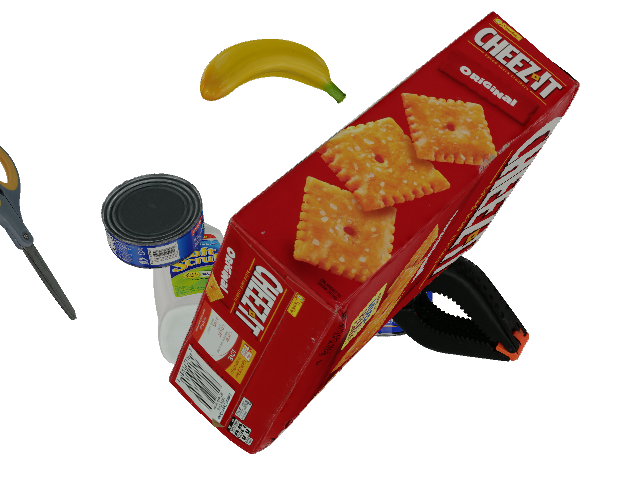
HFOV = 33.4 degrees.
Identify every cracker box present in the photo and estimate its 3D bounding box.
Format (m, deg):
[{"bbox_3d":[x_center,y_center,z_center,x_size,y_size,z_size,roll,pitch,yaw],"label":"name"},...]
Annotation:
[{"bbox_3d":[0.028,-0.002,0.563,0.213,0.072,0.164,-40,-14,-35],"label":"cracker box"}]

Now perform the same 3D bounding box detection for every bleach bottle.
[{"bbox_3d":[-0.138,0.036,1.127,0.102,0.068,0.251,-4,26,-16],"label":"bleach bottle"}]

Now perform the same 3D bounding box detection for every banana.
[{"bbox_3d":[-0.052,-0.169,1.050,0.197,0.070,0.037,-9,-36,-46],"label":"banana"}]

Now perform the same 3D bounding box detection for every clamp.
[{"bbox_3d":[0.066,0.024,0.825,0.210,0.165,0.036,25,46,15],"label":"clamp"}]

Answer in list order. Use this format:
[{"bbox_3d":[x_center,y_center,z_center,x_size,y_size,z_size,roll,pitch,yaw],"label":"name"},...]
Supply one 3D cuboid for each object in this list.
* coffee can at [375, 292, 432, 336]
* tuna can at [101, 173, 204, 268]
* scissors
[{"bbox_3d":[0.062,0.008,1.047,0.103,0.140,0.103,0,26,0],"label":"coffee can"},{"bbox_3d":[-0.142,-0.016,0.914,0.086,0.086,0.034,0,-44,2],"label":"tuna can"},{"bbox_3d":[-0.298,-0.019,1.072,0.016,0.201,0.096,-25,28,24],"label":"scissors"}]
